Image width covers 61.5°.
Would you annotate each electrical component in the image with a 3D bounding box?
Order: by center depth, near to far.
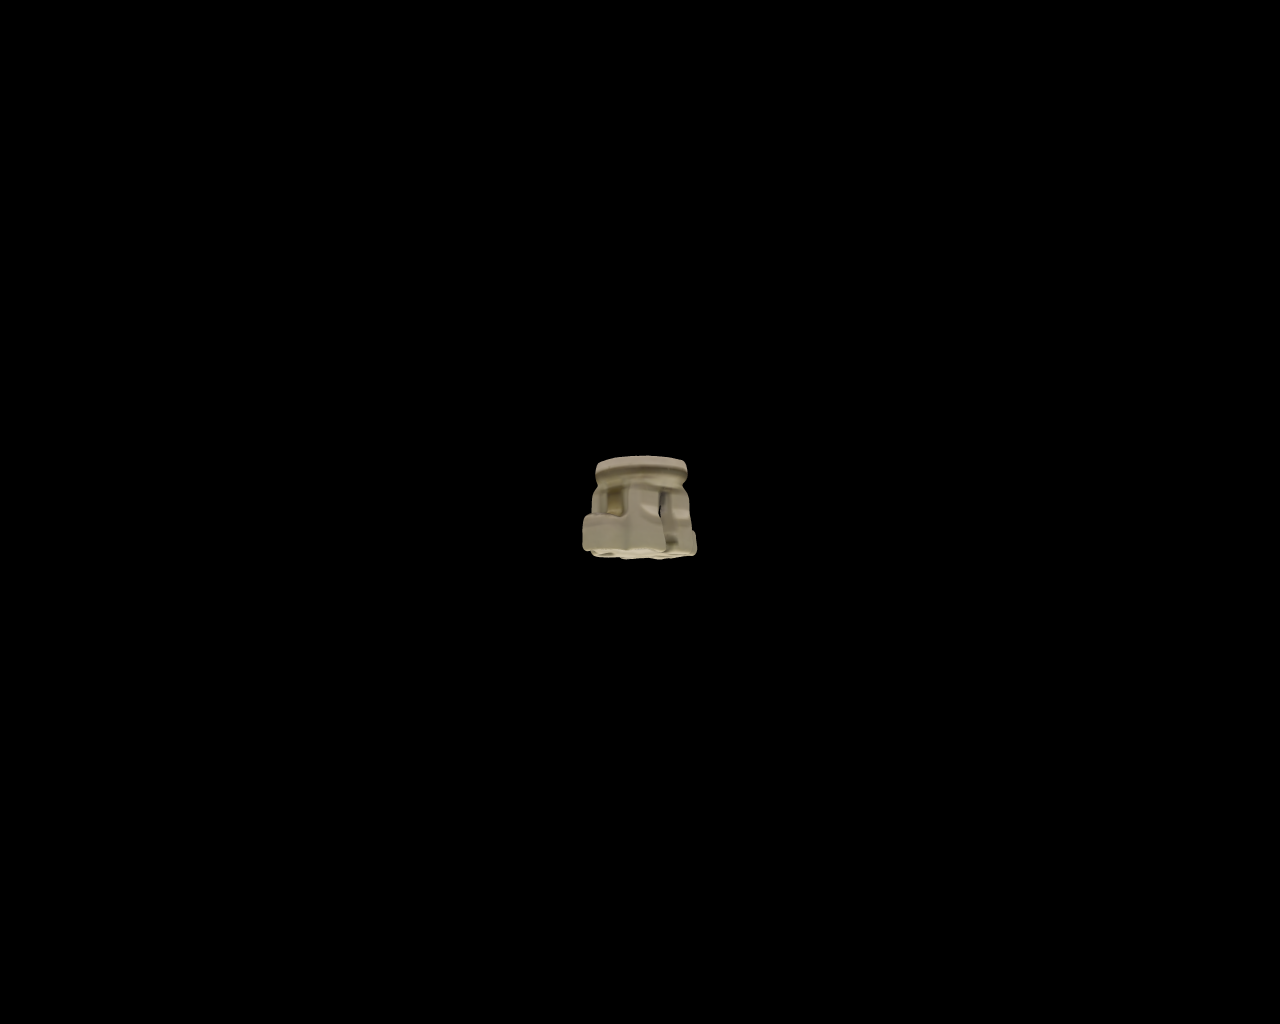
[{"bbox_3d":[0.001,-0.003,0.650,0.078,0.057,0.058,8,-11,-43],"label":"electrical component"}]
